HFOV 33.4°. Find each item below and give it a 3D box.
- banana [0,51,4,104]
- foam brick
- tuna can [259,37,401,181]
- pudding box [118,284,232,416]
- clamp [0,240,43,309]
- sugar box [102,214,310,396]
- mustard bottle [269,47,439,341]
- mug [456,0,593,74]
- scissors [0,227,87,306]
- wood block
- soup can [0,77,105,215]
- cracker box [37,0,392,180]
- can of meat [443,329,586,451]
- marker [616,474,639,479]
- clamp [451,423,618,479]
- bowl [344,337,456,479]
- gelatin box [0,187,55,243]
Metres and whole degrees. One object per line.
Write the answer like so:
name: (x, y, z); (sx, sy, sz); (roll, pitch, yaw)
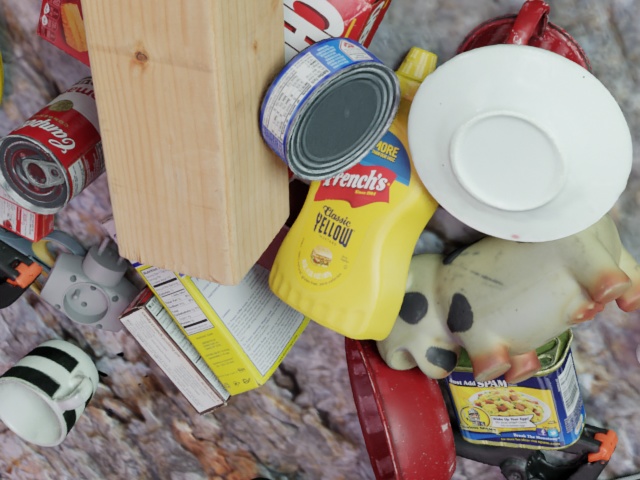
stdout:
banana: (-0.289, -0.167, 0.852); (0.070, 0.037, 0.198); (13, 129, 20)
foam brick: (-0.005, 0.001, 0.809); (0.078, 0.051, 0.053); (29, 134, 8)
tuna can: (0.006, -0.080, 0.651); (0.034, 0.085, 0.086); (47, 140, 31)
pudding box: (-0.103, 0.075, 0.893); (0.039, 0.090, 0.113); (-27, 108, 39)
clamp: (-0.340, 0.028, 1.012); (0.210, 0.036, 0.164); (13, 136, 30)
sugar box: (-0.086, 0.026, 0.845); (0.048, 0.093, 0.176); (-23, 109, 39)
mustard bottle: (0.036, -0.036, 0.715); (0.096, 0.058, 0.192); (29, 103, 40)
mug: (0.116, -0.090, 0.652); (0.093, 0.081, 0.117); (23, 131, 13)
scissors: (-0.290, -0.011, 0.983); (0.201, 0.016, 0.096); (43, 131, -6)
wood block: (-0.078, -0.085, 0.663); (0.091, 0.090, 0.206); (14, 130, 18)
soup can: (-0.194, -0.074, 0.823); (0.069, 0.102, 0.068); (15, 129, 19)
cracker box: (-0.075, -0.158, 0.715); (0.214, 0.072, 0.164); (32, 133, 4)
can of meat: (0.144, 0.109, 0.802); (0.102, 0.057, 0.084); (0, 125, 30)
marker: (0.228, 0.202, 0.849); (0.121, 0.020, 0.020); (-27, 108, 40)
clamp: (0.164, 0.191, 0.863); (0.172, 0.039, 0.120); (-12, 114, 39)
bowl: (0.066, 0.142, 0.829); (0.055, 0.162, 0.162); (-14, 123, -5)
gelatin box: (-0.274, -0.048, 0.938); (0.089, 0.030, 0.073); (25, 131, 11)
